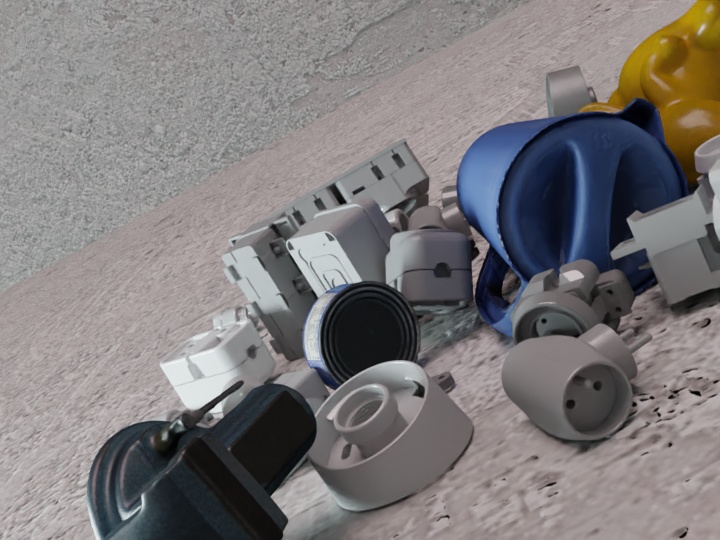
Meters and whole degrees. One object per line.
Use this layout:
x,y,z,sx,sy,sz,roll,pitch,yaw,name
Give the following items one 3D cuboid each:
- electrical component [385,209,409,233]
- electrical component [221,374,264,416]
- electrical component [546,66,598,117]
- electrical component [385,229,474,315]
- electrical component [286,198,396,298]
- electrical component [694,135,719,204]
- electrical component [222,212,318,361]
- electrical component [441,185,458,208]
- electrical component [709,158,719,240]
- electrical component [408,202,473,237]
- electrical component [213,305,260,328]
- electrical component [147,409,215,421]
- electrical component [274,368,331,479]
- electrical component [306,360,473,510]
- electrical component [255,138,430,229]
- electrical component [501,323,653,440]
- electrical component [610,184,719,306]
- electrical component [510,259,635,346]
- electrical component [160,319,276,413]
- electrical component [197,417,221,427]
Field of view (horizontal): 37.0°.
0.010,-0.011,1.082,0.074,0.052,0.138,-24,14,20,electrical component
-0.096,0.106,0.897,0.040,0.040,0.078,-30,13,-3,electrical component
0.218,-0.160,1.119,0.064,0.099,0.099,-19,16,13,electrical component
0.054,0.001,0.861,0.054,0.059,0.095,0,-9,-11,electrical component
0.000,0.000,0.935,0.057,0.113,0.078,-42,18,-32,electrical component
0.267,-0.066,0.760,0.048,0.055,0.066,-36,15,-26,electrical component
-0.070,0.018,0.992,0.079,0.121,0.063,-18,21,39,electrical component
0.123,-0.074,1.111,0.065,0.044,0.044,-16,18,27,electrical component
0.270,-0.056,0.643,0.062,0.089,0.150,-15,20,44,electrical component
0.085,-0.041,1.057,0.079,0.044,0.077,-27,14,10,electrical component
-0.126,0.054,1.160,0.061,0.035,0.035,-21,16,21,electrical component
-0.149,0.136,0.892,0.062,0.043,0.043,-23,15,20,electrical component
-0.044,0.111,0.763,0.076,0.047,0.083,-15,20,45,electrical component
0.017,0.106,0.674,0.099,0.064,0.099,-28,27,16,electrical component
-0.014,-0.056,1.184,0.186,0.060,0.105,-30,-15,-6,electrical component
0.131,0.057,0.615,0.079,0.043,0.077,-32,14,-12,electrical component
0.204,-0.015,0.678,0.081,0.063,0.042,-23,0,25,electrical component
0.129,0.032,0.679,0.078,0.058,0.057,-21,13,32,electrical component
-0.127,0.090,0.979,0.095,0.059,0.054,-18,17,39,electrical component
-0.133,0.140,0.842,0.066,0.048,0.055,-31,6,-9,electrical component
